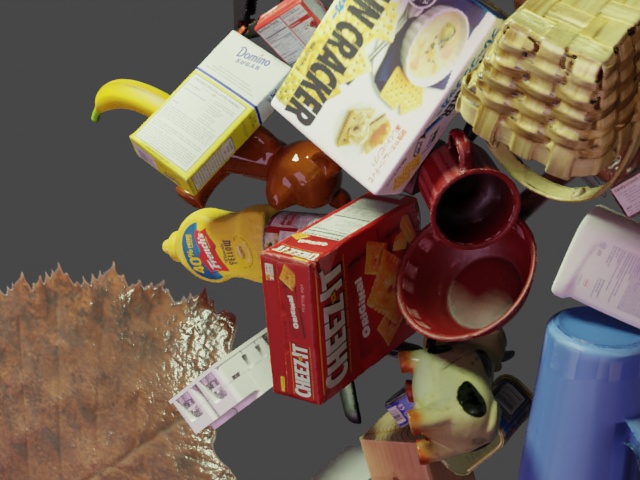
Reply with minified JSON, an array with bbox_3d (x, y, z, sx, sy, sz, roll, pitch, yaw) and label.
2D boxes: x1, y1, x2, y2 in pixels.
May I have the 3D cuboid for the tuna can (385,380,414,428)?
[{"bbox_3d":[0.117,0.179,1.235,0.034,0.086,0.086,54,131,5],"label":"tuna can"}]

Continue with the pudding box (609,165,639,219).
[{"bbox_3d":[0.328,-0.069,0.964,0.114,0.089,0.039,-38,86,40],"label":"pudding box"}]

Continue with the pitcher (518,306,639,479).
[{"bbox_3d":[0.281,0.200,1.095,0.149,0.144,0.243,9,113,17],"label":"pitcher"}]

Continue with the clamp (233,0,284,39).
[{"bbox_3d":[-0.044,-0.303,1.160,0.164,0.036,0.210,49,133,-3],"label":"clamp"}]

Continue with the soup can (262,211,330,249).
[{"bbox_3d":[-0.008,0.002,1.248,0.102,0.068,0.068,5,114,43],"label":"soup can"}]

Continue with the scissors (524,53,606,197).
[{"bbox_3d":[0.220,-0.134,1.062,0.202,0.016,0.096,36,127,18],"label":"scissors"}]

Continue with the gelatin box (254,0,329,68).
[{"bbox_3d":[-0.015,-0.223,1.163,0.073,0.030,0.089,-23,123,40],"label":"gelatin box"}]

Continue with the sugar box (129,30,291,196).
[{"bbox_3d":[-0.117,-0.142,1.183,0.093,0.176,0.048,36,162,21],"label":"sugar box"}]

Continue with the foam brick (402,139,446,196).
[{"bbox_3d":[0.086,-0.093,1.154,0.078,0.052,0.051,30,125,22],"label":"foam brick"}]

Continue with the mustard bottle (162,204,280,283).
[{"bbox_3d":[-0.126,0.006,1.351,0.192,0.058,0.096,-2,113,37],"label":"mustard bottle"}]

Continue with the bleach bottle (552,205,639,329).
[{"bbox_3d":[0.357,0.063,1.023,0.251,0.068,0.103,29,125,20],"label":"bleach bottle"}]

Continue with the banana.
[{"bbox_3d":[-0.219,-0.166,1.358,0.198,0.037,0.069,19,138,30],"label":"banana"}]

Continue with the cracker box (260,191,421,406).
[{"bbox_3d":[0.032,0.057,1.156,0.072,0.213,0.164,11,116,34],"label":"cracker box"}]

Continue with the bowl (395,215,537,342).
[{"bbox_3d":[0.162,0.043,1.126,0.162,0.162,0.055,-1,151,36],"label":"bowl"}]

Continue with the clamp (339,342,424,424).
[{"bbox_3d":[0.028,0.135,1.272,0.172,0.120,0.039,33,159,27],"label":"clamp"}]

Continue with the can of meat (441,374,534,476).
[{"bbox_3d":[0.185,0.210,1.200,0.057,0.083,0.102,47,130,10],"label":"can of meat"}]

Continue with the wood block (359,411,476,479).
[{"bbox_3d":[0.131,0.312,1.283,0.091,0.090,0.206,-5,108,39],"label":"wood block"}]

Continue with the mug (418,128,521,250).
[{"bbox_3d":[0.146,-0.059,1.085,0.093,0.081,0.117,-16,123,-1],"label":"mug"}]

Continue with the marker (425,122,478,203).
[{"bbox_3d":[0.145,-0.085,1.137,0.020,0.020,0.121,37,128,17],"label":"marker"}]
